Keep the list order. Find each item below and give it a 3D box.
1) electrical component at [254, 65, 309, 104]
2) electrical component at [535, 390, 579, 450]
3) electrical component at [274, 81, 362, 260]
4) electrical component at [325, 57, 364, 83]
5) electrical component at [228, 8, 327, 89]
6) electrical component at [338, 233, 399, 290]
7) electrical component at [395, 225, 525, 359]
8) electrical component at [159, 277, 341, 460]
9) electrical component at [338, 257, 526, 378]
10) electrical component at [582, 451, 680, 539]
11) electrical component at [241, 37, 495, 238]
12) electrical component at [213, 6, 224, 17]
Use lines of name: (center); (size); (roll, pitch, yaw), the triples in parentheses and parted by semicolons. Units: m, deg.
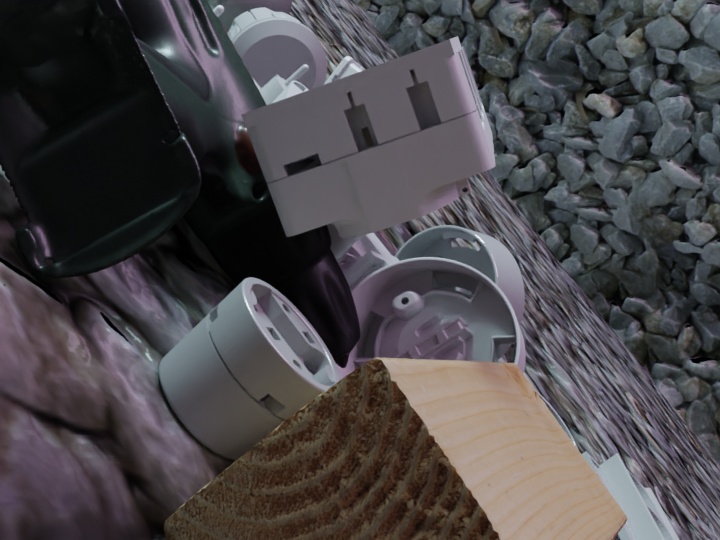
electrical component: (-0.057, -0.103, 0.712); (0.083, 0.076, 0.047); (51, 12, 3)
electrical component: (0.094, 0.115, 0.693); (0.099, 0.064, 0.099); (35, 27, -21)
electrical component: (-0.035, -0.052, 0.630); (0.078, 0.057, 0.113); (40, 23, -16)
electrical component: (-0.005, -0.116, 0.891); (0.048, 0.099, 0.100); (42, 8, 23)
electrical component: (-0.069, -0.160, 0.832); (0.080, 0.080, 0.051); (43, 9, -33)
electrical component: (0.000, 0.000, 0.694); (0.063, 0.042, 0.081); (51, 11, 21)
electrical component: (0.066, 0.019, 0.754); (0.064, 0.099, 0.099); (22, 30, -54)
electrical component: (-0.043, 0.039, 0.409); (0.055, 0.047, 0.055); (48, 12, -14)
electrical component: (0.039, 0.044, 0.582); (0.099, 0.099, 0.064); (56, 7, 24)
electrical component: (0.179, 0.189, 0.723); (0.078, 0.063, 0.121); (46, 13, -22)
electrical component: (0.012, -0.063, 0.496); (0.150, 0.089, 0.061); (-63, 134, -76)
electrical component: (-0.110, -0.129, 0.603); (0.138, 0.074, 0.052); (43, 14, -31)
